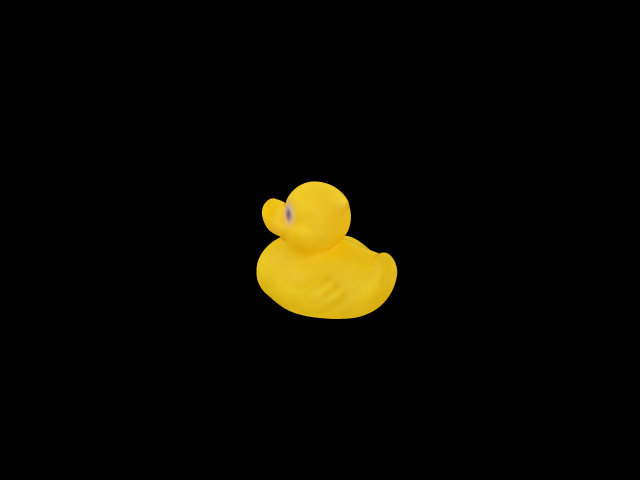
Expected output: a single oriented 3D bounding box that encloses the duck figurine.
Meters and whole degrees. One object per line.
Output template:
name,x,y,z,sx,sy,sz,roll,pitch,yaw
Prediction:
duck figurine,0.004,0.001,0.400,0.104,0.086,0.078,14,40,18
